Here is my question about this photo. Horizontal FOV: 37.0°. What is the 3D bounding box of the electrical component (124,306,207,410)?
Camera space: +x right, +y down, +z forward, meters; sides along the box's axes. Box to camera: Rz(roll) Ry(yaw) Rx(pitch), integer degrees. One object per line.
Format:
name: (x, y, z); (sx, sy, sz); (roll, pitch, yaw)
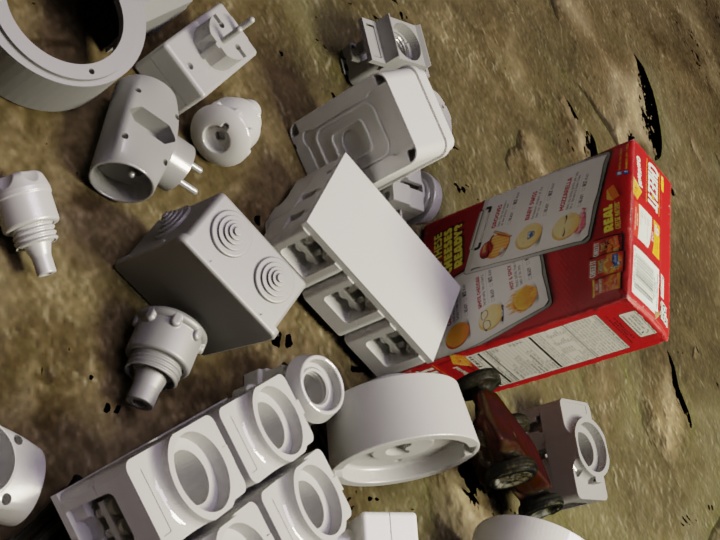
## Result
electrical component: (-0.126, 0.057, 0.670); (0.048, 0.048, 0.062); (39, 51, -30)

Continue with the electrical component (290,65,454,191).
electrical component: (0.010, -0.106, 0.861); (0.057, 0.113, 0.078); (-21, 87, -50)

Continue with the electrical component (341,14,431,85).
electrical component: (0.022, -0.191, 0.961); (0.081, 0.064, 0.042); (5, 68, -48)

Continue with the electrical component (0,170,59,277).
electrical component: (-0.195, -0.026, 0.639); (0.035, 0.035, 0.061); (-14, 84, -52)

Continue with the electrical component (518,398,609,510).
electrical component: (0.185, 0.165, 0.967); (0.050, 0.056, 0.089); (15, 59, -45)

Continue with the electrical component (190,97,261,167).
electrical component: (-0.093, -0.108, 0.798); (0.048, 0.048, 0.062); (55, 32, -13)

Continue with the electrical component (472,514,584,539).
electrical component: (0.129, 0.243, 0.820); (0.108, 0.108, 0.060); (48, 47, -22)

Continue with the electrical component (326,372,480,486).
electrical component: (0.026, 0.109, 0.772); (0.108, 0.108, 0.060); (17, 52, -44)

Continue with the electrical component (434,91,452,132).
electrical component: (0.042, -0.127, 0.960); (0.080, 0.051, 0.080); (26, 52, -39)

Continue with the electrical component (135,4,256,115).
electrical component: (-0.107, -0.162, 0.784); (0.047, 0.076, 0.083); (53, 39, -15)

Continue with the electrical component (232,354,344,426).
electrical component: (-0.044, 0.086, 0.739); (0.066, 0.055, 0.048); (21, 55, -42)

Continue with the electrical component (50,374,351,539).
electrical component: (-0.078, 0.137, 0.627); (0.105, 0.060, 0.186); (63, 23, 1)

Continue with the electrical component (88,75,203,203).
electrical component: (-0.139, -0.079, 0.728); (0.079, 0.043, 0.077); (34, 47, -35)

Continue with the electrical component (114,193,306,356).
electrical component: (-0.095, 0.004, 0.691); (0.099, 0.100, 0.048); (49, 53, -20)

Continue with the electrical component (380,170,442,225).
electrical component: (0.037, -0.066, 0.927); (0.055, 0.048, 0.066); (16, 59, -36)

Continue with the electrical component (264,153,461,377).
electrical component: (0.000, 0.000, 0.833); (0.150, 0.062, 0.089); (48, 41, -21)

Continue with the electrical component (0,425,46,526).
electrical component: (-0.206, 0.116, 0.541); (0.077, 0.044, 0.079); (29, 50, -38)

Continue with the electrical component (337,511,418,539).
electrical component: (-0.007, 0.193, 0.725); (0.077, 0.065, 0.047); (4, 64, -17)
